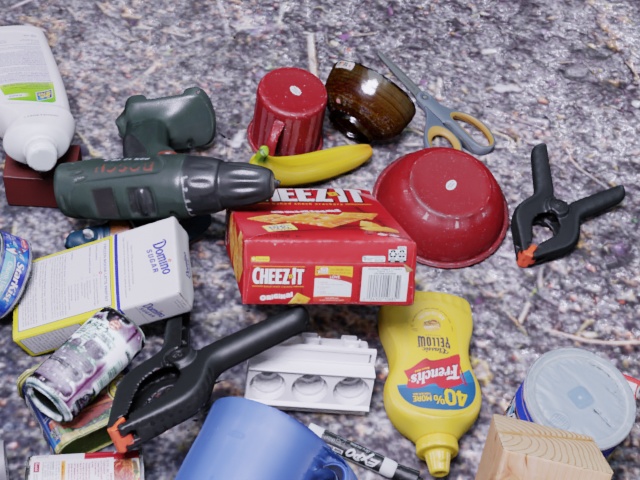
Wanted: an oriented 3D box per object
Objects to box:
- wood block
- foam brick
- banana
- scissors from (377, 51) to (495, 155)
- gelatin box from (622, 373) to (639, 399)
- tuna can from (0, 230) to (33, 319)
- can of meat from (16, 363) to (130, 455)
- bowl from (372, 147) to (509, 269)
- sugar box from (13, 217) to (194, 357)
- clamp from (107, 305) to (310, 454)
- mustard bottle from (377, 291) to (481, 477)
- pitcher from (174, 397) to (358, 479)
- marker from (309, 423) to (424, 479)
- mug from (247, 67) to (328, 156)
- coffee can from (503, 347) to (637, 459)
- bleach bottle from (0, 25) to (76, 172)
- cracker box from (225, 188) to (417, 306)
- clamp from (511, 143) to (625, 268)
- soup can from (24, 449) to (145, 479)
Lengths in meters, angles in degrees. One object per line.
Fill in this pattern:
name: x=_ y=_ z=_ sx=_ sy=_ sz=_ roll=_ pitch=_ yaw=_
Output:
wood block: x=0.164 y=0.264 z=0.890 sx=0.091 sy=0.206 sz=0.090 roll=13 pitch=10 yaw=1
foam brick: x=-0.300 y=-0.070 z=1.159 sx=0.078 sy=0.051 sz=0.053 roll=4 pitch=54 yaw=-6
banana: x=-0.019 y=-0.082 z=1.195 sx=0.197 sy=0.070 sz=0.037 roll=-10 pitch=82 yaw=-51
scissors: x=0.123 y=-0.159 z=1.317 sx=0.202 sy=0.016 sz=0.096 roll=36 pitch=57 yaw=17
gelatin box: x=0.267 y=0.157 z=1.061 sx=0.073 sy=0.089 sz=0.030 roll=23 pitch=55 yaw=8
tuna can: x=-0.321 y=0.034 z=1.056 sx=0.033 sy=0.086 sz=0.086 roll=25 pitch=44 yaw=-35
can of meat: x=-0.221 y=0.152 z=1.006 sx=0.102 sy=0.057 sz=0.084 roll=-24 pitch=63 yaw=-24
bowl: x=0.141 y=-0.050 z=1.206 sx=0.162 sy=0.055 sz=0.162 roll=3 pitch=60 yaw=-5
sugar box: x=-0.214 y=0.047 z=1.052 sx=0.176 sy=0.048 sz=0.093 roll=-14 pitch=56 yaw=8
clamp: x=-0.114 y=0.115 z=0.975 sx=0.165 sy=0.036 sz=0.209 roll=-2 pitch=32 yaw=30
mustard bottle: x=0.111 y=0.144 z=1.065 sx=0.096 sy=0.058 sz=0.191 roll=4 pitch=54 yaw=-8
pitcher: x=-0.080 y=0.264 z=0.897 sx=0.145 sy=0.149 sz=0.242 roll=30 pitch=57 yaw=0
marker: x=0.042 y=0.210 z=1.029 sx=0.121 sy=0.020 sz=0.020 roll=23 pitch=54 yaw=7
mug: x=-0.040 y=-0.137 z=1.232 sx=0.093 sy=0.081 sz=0.117 roll=22 pitch=54 yaw=7
coffee can: x=0.223 y=0.180 z=1.004 sx=0.102 sy=0.140 sz=0.103 roll=4 pitch=53 yaw=-6
bleach bottle: x=-0.327 y=-0.151 z=1.161 sx=0.102 sy=0.068 sz=0.251 roll=-10 pitch=39 yaw=-17
cracker box: x=-0.007 y=0.001 z=1.073 sx=0.164 sy=0.072 sz=0.214 roll=1 pitch=16 yaw=-10
clamp: x=0.281 y=-0.031 z=1.234 sx=0.120 sy=0.039 sz=0.171 roll=20 pitch=59 yaw=12
soup can: x=-0.207 y=0.223 z=0.948 sx=0.102 sy=0.068 sz=0.068 roll=-2 pitch=54 yaw=-10
